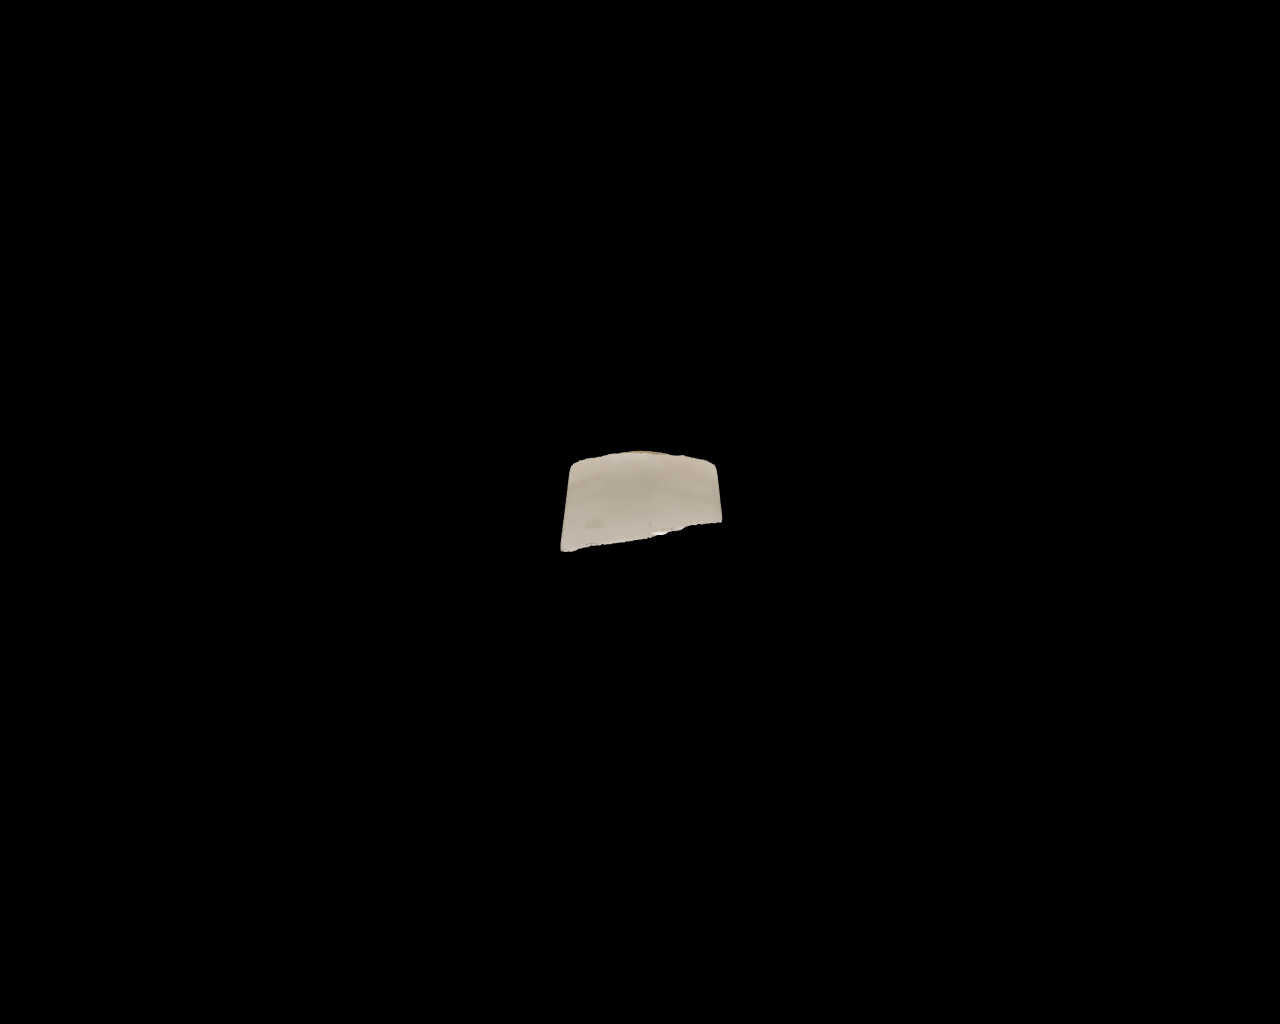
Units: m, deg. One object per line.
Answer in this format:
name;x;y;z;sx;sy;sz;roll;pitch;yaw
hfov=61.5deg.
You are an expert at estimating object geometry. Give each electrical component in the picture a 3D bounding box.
electrical component;0.001;-0.003;0.650;0.099;0.064;0.099;0;-10;0
